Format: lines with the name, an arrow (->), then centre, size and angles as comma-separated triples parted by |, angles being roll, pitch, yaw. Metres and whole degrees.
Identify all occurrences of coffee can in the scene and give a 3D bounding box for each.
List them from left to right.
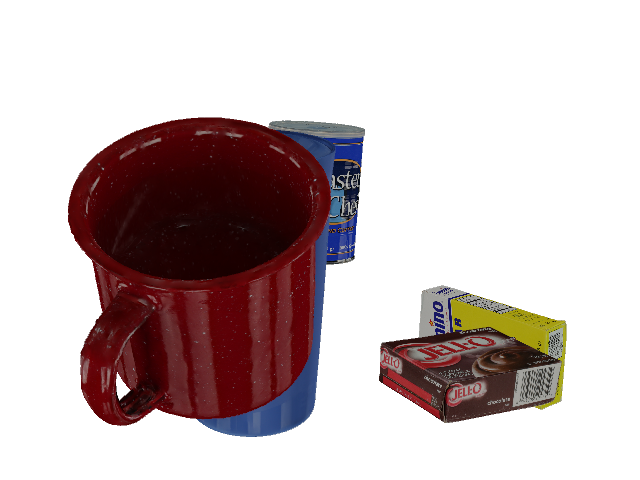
coffee can -> -0.009, -0.053, 1.145 | 0.103, 0.140, 0.103 | 4, 11, -1

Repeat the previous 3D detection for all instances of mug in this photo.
mug -> -0.048, 0.021, 0.397 | 0.093, 0.081, 0.117 | 18, 46, 18

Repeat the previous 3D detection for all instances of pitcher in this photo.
pitcher -> -0.052, 0.030, 0.892 | 0.149, 0.243, 0.145 | -7, 20, -23

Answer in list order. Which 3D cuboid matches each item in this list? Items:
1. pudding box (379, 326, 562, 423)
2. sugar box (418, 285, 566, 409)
pudding box -> 0.115, 0.102, 0.833 | 0.113, 0.039, 0.090 | -3, 16, -30
sugar box -> 0.187, 0.116, 1.188 | 0.177, 0.093, 0.048 | 14, 18, 43
